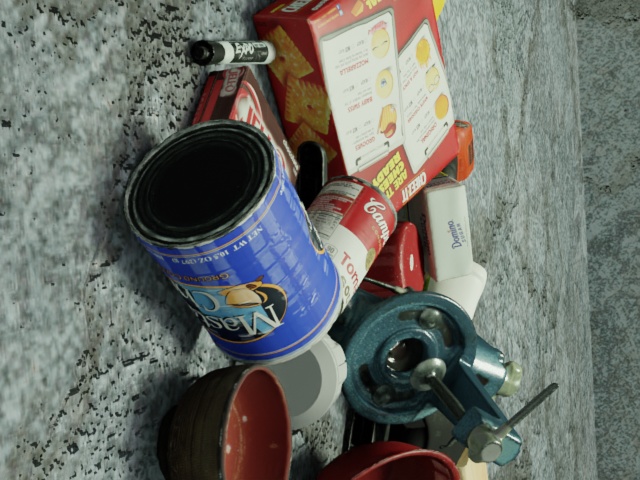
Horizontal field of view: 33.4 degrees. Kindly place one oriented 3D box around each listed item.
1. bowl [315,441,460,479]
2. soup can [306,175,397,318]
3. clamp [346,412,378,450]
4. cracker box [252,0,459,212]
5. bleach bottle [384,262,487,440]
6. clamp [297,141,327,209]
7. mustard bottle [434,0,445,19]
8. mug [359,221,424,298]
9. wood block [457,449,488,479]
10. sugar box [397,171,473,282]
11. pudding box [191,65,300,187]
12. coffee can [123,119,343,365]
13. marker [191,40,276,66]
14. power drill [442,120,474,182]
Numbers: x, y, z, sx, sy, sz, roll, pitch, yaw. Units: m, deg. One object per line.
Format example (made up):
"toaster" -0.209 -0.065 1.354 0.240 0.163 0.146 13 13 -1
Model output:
"bowl" 0.041 0.230 0.930 0.055 0.162 0.162 47 -14 45
"soup can" 0.009 0.007 0.835 0.102 0.069 0.068 -56 140 -37
"clamp" 0.052 0.132 1.062 0.209 0.036 0.164 -51 143 -65
"cracker box" 0.038 -0.133 0.946 0.164 0.072 0.213 -42 131 -36
"bleach bottle" 0.119 0.141 1.168 0.103 0.068 0.250 105 5 -53
"clamp" -0.006 0.001 0.913 0.120 0.039 0.171 -62 150 -22
"mustard bottle" 0.079 -0.240 1.088 0.058 0.096 0.191 59 35 -51
"mug" 0.054 0.022 1.016 0.117 0.082 0.093 -27 113 -67
"wood block" 0.142 0.318 1.204 0.090 0.091 0.206 -49 133 -60
"sugar box" 0.103 -0.028 1.083 0.176 0.048 0.093 -136 -144 -68
"pudding box" -0.057 -0.058 0.793 0.113 0.039 0.090 65 31 -46
"coffee can" -0.053 0.004 0.707 0.140 0.103 0.102 62 33 -48
"marker" -0.065 -0.142 0.810 0.121 0.020 0.020 -26 112 -68
"power drill" 0.156 -0.039 1.317 0.184 0.057 0.187 76 20 -54
